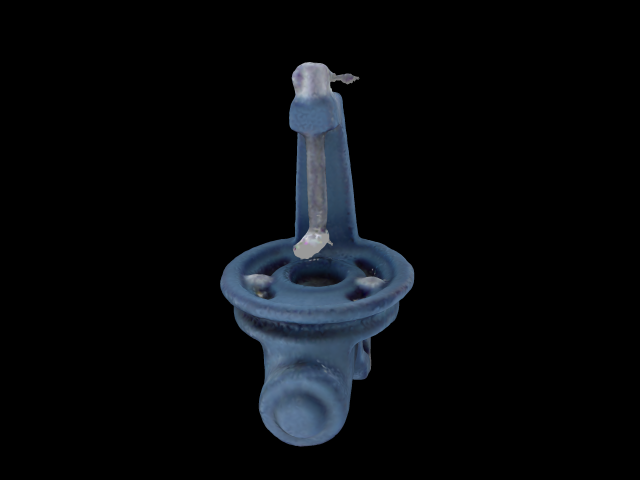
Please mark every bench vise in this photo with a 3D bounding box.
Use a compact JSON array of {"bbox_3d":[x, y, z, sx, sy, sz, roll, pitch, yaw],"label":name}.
[{"bbox_3d":[-0.008,0.002,0.398,0.121,0.220,0.207,-1,5,-10],"label":"bench vise"}]
